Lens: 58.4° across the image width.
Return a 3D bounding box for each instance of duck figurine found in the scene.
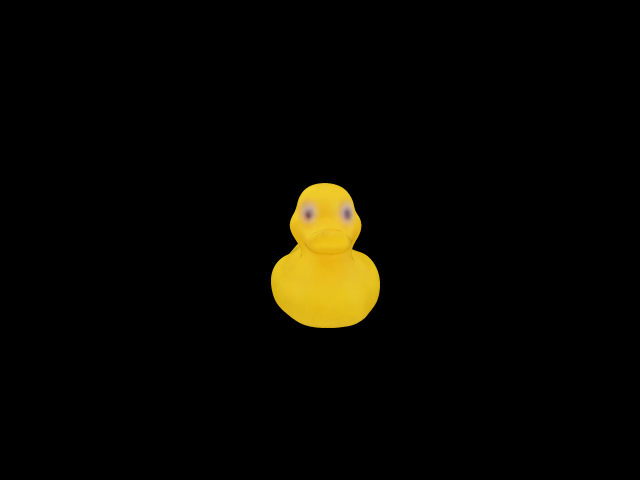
[{"bbox_3d":[0.004,0.001,0.400,0.077,0.086,0.104,-1,19,-3],"label":"duck figurine"}]
